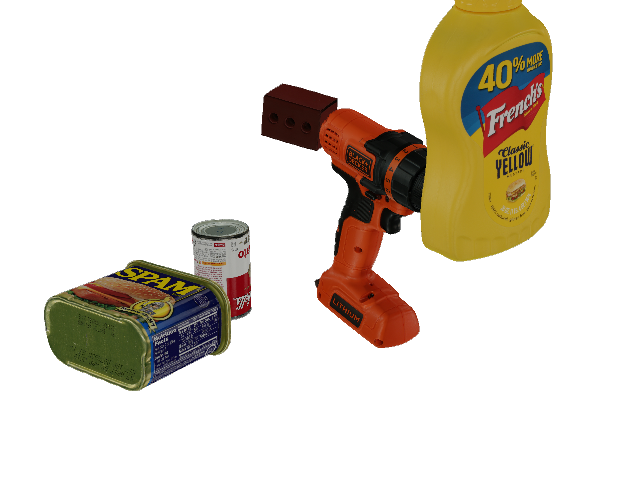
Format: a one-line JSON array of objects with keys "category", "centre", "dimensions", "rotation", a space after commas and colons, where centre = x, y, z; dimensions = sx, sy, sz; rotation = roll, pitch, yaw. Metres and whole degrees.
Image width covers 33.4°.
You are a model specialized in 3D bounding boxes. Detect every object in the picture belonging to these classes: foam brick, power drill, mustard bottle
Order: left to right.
[{"category": "foam brick", "centre": [-0.025, -0.148, 1.273], "dimensions": [0.078, 0.053, 0.051], "rotation": [17, 32, 20]}, {"category": "power drill", "centre": [0.061, -0.003, 0.928], "dimensions": [0.057, 0.188, 0.185], "rotation": [-14, 36, -34]}, {"category": "mustard bottle", "centre": [0.105, -0.088, 0.674], "dimensions": [0.096, 0.192, 0.058], "rotation": [-22, 32, -30]}]

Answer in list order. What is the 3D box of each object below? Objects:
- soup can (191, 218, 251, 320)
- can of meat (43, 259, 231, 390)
[{"category": "soup can", "centre": [-0.114, 0.033, 1.228], "dimensions": [0.068, 0.102, 0.068], "rotation": [0, 19, 0]}, {"category": "can of meat", "centre": [-0.128, 0.058, 0.739], "dimensions": [0.102, 0.057, 0.083], "rotation": [14, 23, 33]}]
